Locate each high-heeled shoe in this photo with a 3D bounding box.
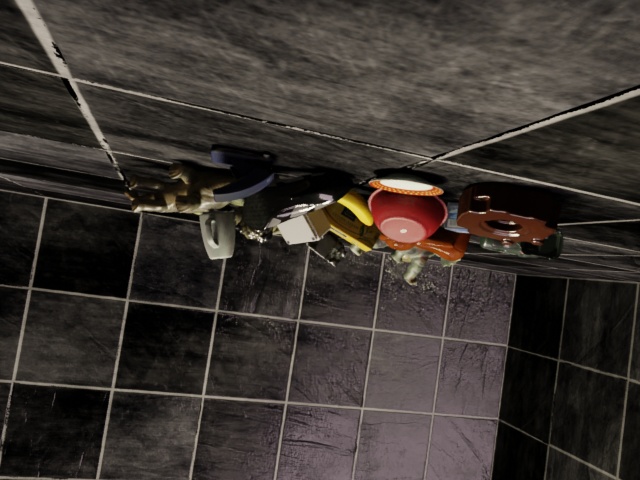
[{"bbox_3d":[-0.051,-0.081,1.069,0.145,0.086,0.249,-18,-176,-36],"label":"high-heeled shoe"}]

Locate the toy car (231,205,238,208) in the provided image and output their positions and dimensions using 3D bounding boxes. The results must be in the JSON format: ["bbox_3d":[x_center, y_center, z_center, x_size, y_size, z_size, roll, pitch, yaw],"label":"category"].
[{"bbox_3d":[-0.208,-0.107,1.440,0.074,0.056,0.201,-2,172,35],"label":"toy car"}]

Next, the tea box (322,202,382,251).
[{"bbox_3d":[0.058,-0.044,1.253,0.170,0.068,0.098,32,176,1],"label":"tea box"}]

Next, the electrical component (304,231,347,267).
[{"bbox_3d":[-0.003,-0.004,1.343,0.114,0.058,0.134,39,-176,-25],"label":"electrical component"}]

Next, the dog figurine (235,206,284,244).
[{"bbox_3d":[-0.168,-0.048,1.291,0.172,0.121,0.190,-7,-178,24],"label":"dog figurine"}]

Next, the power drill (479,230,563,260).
[{"bbox_3d":[0.551,0.008,1.402,0.232,0.086,0.207,11,-176,-2],"label":"power drill"}]

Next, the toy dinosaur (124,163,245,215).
[{"bbox_3d":[-0.257,-0.109,1.200,0.472,0.105,0.198,1,-179,31],"label":"toy dinosaur"}]

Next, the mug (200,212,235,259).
[{"bbox_3d":[-0.233,-0.009,1.232,0.081,0.107,0.109,-7,-177,3],"label":"mug"}]

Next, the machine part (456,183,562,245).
[{"bbox_3d":[0.328,-0.043,0.948,0.179,0.056,0.179,14,166,3],"label":"machine part"}]

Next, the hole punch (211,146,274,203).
[{"bbox_3d":[-0.141,-0.111,0.965,0.116,0.092,0.142,5,174,-9],"label":"hole punch"}]

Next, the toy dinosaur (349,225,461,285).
[{"bbox_3d":[0.209,-0.017,1.364,0.404,0.192,0.131,25,-149,-28],"label":"toy dinosaur"}]

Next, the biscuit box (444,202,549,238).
[{"bbox_3d":[0.357,-0.042,1.091,0.203,0.059,0.062,6,177,43],"label":"biscuit box"}]

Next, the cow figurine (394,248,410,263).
[{"bbox_3d":[0.247,0.003,1.559,0.086,0.127,0.194,10,175,26],"label":"cow figurine"}]

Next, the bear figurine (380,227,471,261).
[{"bbox_3d":[0.244,-0.024,1.247,0.196,0.132,0.120,17,177,5],"label":"bear figurine"}]
